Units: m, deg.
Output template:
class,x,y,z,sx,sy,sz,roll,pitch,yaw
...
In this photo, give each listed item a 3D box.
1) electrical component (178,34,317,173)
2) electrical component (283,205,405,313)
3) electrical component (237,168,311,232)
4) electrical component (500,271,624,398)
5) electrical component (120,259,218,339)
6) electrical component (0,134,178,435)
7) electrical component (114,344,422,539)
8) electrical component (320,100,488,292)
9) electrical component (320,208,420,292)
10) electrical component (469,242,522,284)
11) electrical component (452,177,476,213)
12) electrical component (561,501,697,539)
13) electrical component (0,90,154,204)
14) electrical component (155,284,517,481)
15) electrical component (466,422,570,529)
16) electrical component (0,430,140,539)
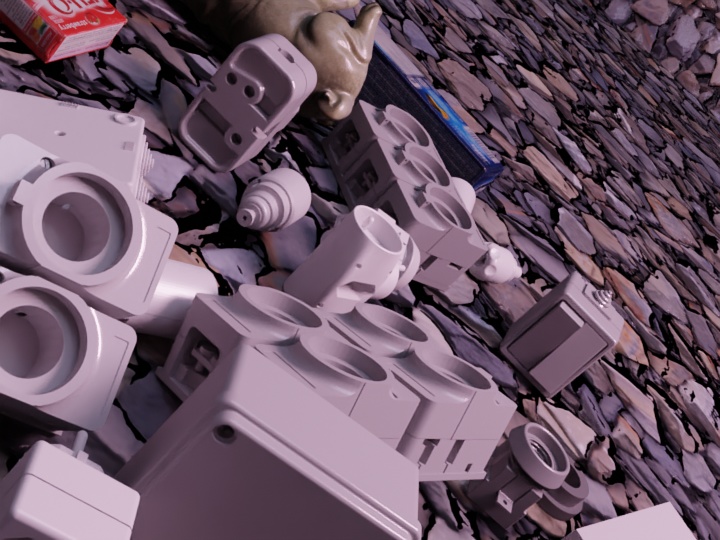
class,x,y,z,sx,sy,sz,roll,pitch,yaw
electrical component,-0.079,-0.122,0.778,0.054,0.095,0.059,45,26,-1
electrical component,0.000,0.000,0.737,0.079,0.077,0.043,11,41,-49
electrical component,-0.064,-0.046,0.753,0.040,0.040,0.078,46,26,2
electrical component,0.171,0.051,0.889,0.061,0.096,0.061,45,27,1
electrical component,-0.122,0.012,0.583,0.081,0.043,0.043,16,38,-44
electrical component,-0.181,-0.012,0.455,0.186,0.060,0.105,29,67,-29
electrical component,-0.046,0.107,0.481,0.109,0.108,0.056,37,24,-15
electrical component,0.038,-0.066,0.906,0.089,0.061,0.150,20,35,-41
electrical component,0.012,-0.014,0.802,0.055,0.066,0.048,34,62,-37
electrical component,0.126,-0.004,0.973,0.061,0.035,0.035,17,37,-47
electrical component,0.082,-0.048,0.968,0.044,0.044,0.065,35,33,-19
electrical component,0.177,0.213,0.701,0.150,0.061,0.089,6,46,-52
electrical component,-0.161,-0.052,0.568,0.100,0.048,0.099,10,30,-13
electrical component,-0.005,0.065,0.614,0.186,0.060,0.105,11,19,-49
electrical component,0.106,0.135,0.720,0.048,0.055,0.066,42,26,-6
electrical component,-0.124,0.096,0.431,0.047,0.066,0.076,35,28,-20
